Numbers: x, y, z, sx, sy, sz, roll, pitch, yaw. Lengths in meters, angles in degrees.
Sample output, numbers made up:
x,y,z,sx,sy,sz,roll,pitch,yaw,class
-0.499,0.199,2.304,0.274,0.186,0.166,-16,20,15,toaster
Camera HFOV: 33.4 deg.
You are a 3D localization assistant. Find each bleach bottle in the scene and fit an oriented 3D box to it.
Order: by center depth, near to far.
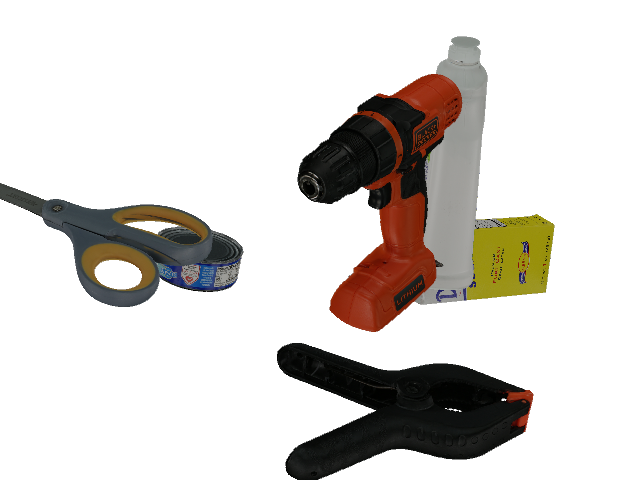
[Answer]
x,y,z,sx,sy,sz,roll,pitch,yaw,class
0.133,-0.080,1.084,0.068,0.251,0.102,3,31,-1,bleach bottle

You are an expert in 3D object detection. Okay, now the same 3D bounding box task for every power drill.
x,y,z,sx,sy,sz,roll,pitch,yaw,class
0.046,-0.022,0.846,0.057,0.188,0.184,26,42,30,power drill

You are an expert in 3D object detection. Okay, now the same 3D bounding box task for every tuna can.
x,y,z,sx,sy,sz,roll,pitch,yaw,class
-0.121,0.018,1.046,0.086,0.034,0.086,11,20,-4,tuna can

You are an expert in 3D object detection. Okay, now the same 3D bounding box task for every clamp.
x,y,z,sx,sy,sz,roll,pitch,yaw,class
0.052,0.114,0.684,0.171,0.039,0.120,4,37,2,clamp

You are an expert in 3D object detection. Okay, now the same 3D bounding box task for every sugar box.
x,y,z,sx,sy,sz,roll,pitch,yaw,class
0.192,0.023,1.286,0.176,0.093,0.048,-6,20,-23,sugar box

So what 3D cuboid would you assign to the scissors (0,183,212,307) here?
x,y,z,sx,sy,sz,roll,pitch,yaw,class
-0.170,-0.004,0.688,0.202,0.016,0.096,9,41,11,scissors
